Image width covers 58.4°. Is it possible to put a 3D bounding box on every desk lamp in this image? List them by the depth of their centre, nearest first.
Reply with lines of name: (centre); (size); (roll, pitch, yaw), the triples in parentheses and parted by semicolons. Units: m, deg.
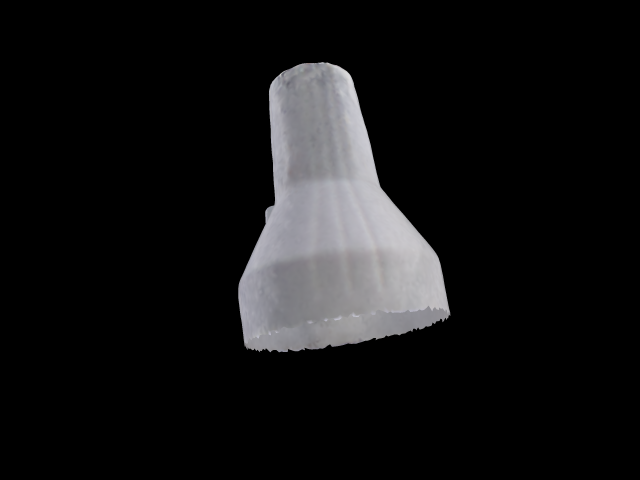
desk lamp: (0.004, 0.001, 0.400); (0.118, 0.214, 0.203); (-7, 58, -4)
